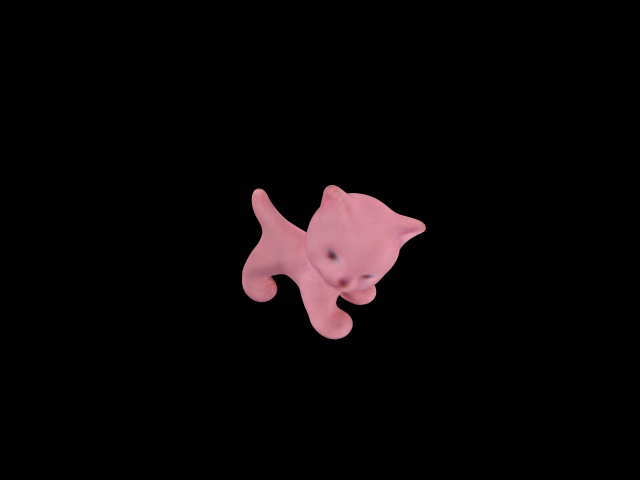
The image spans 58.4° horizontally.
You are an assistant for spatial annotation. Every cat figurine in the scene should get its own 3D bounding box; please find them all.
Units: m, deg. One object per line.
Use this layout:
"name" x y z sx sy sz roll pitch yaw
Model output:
"cat figurine" 0.004 0.001 0.400 0.127 0.118 0.067 22 45 24
